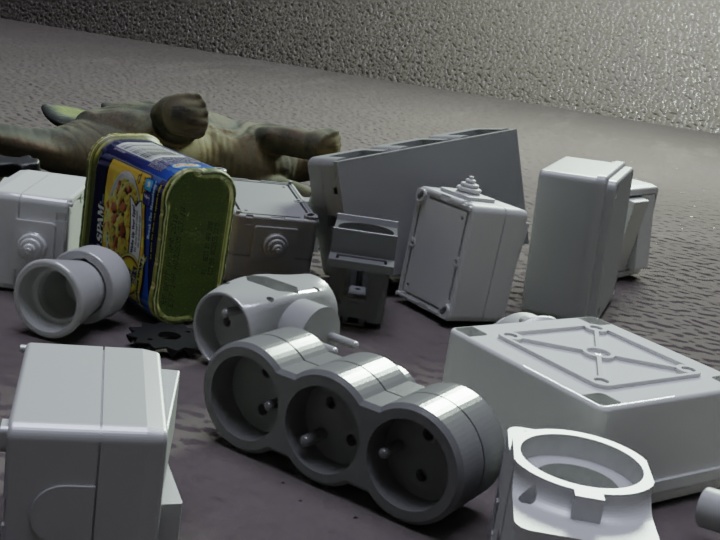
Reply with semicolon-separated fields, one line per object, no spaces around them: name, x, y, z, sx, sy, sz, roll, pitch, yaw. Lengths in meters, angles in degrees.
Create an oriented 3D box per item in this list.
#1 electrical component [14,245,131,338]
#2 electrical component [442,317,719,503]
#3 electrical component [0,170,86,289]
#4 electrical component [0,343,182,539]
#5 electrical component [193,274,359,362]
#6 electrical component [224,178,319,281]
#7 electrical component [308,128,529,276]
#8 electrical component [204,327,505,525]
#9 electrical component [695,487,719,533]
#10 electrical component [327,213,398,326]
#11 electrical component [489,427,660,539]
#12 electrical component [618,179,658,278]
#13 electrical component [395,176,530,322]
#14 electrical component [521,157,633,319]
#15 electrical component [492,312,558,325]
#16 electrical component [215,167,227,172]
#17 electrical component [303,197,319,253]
electrical component;-0.163;0.011;0.614;0.045;0.045;0.055;12;15;16
electrical component;0.112;0.066;0.529;0.109;0.056;0.109;-2;18;-35
electrical component;-0.210;-0.025;0.691;0.061;0.061;0.096;7;15;-4
electrical component;-0.099;0.068;0.399;0.061;0.061;0.096;4;15;-14
electrical component;-0.038;0.033;0.601;0.079;0.043;0.077;18;17;33
electrical component;-0.071;-0.023;0.775;0.062;0.061;0.096;4;23;-20
electrical component;0.043;-0.051;0.804;0.150;0.089;0.062;-13;12;-24
electrical component;0.004;0.063;0.490;0.138;0.052;0.074;17;17;31
electrical component;0.170;0.106;0.439;0.062;0.048;0.048;12;13;40
electrical component;0.000;0.000;0.707;0.042;0.063;0.081;9;15;1
electrical component;0.077;0.096;0.400;0.050;0.055;0.089;9;15;4
electrical component;0.217;-0.044;0.925;0.061;0.096;0.062;21;20;39
electrical component;0.074;-0.017;0.747;0.061;0.096;0.062;3;15;-36
electrical component;0.163;-0.025;0.802;0.056;0.108;0.109;10;15;19
electrical component;0.093;0.045;0.627;0.048;0.048;0.062;3;8;-18
electrical component;-0.112;-0.048;0.834;0.035;0.061;0.035;8;15;-2
electrical component;-0.068;-0.040;0.868;0.081;0.042;0.064;-3;15;-38
